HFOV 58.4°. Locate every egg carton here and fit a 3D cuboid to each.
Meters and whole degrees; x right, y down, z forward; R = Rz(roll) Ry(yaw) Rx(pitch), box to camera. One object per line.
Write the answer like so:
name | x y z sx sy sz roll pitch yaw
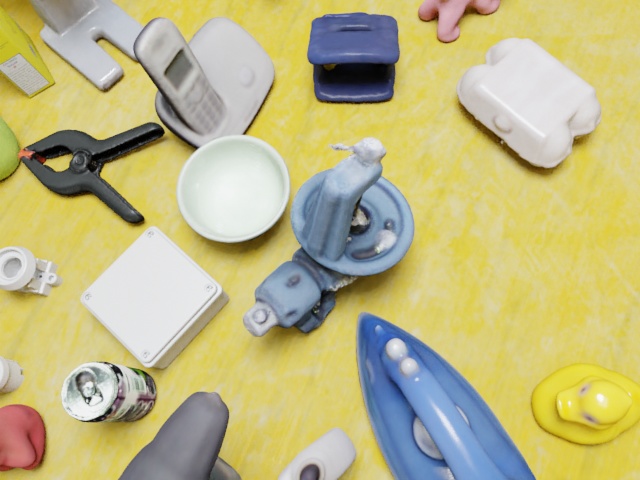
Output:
egg carton | 0.232 -0.155 0.645 0.107 0.069 0.150 -44 76 -10

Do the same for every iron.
iron | 0.105 0.165 0.517 0.119 0.141 0.258 -31 74 -6

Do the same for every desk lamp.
desk lamp | -0.313 -0.312 0.647 0.203 0.213 0.118 39 79 13

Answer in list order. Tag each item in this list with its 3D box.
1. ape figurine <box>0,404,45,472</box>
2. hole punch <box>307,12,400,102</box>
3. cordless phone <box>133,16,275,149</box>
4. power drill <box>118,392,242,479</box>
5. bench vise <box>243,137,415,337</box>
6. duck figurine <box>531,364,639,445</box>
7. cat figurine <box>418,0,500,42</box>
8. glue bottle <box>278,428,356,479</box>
ape figurine | -0.315 0.198 0.556 0.077 0.092 0.076 26 76 11
hole punch | 0.037 -0.225 0.665 0.108 0.091 0.101 0 73 3
cordless phone | -0.124 -0.190 0.614 0.094 0.185 0.148 24 76 10
power drill | -0.129 0.231 0.475 0.075 0.208 0.230 28 77 11
bench vise | 0.016 0.007 0.529 0.121 0.220 0.207 23 76 10
duck figurine | 0.263 0.154 0.541 0.104 0.086 0.077 -5 73 2
cat figurine | 0.181 -0.316 0.672 0.128 0.118 0.067 -39 75 -8
glue bottle | -0.005 0.199 0.496 0.078 0.173 0.037 -38 74 -8
